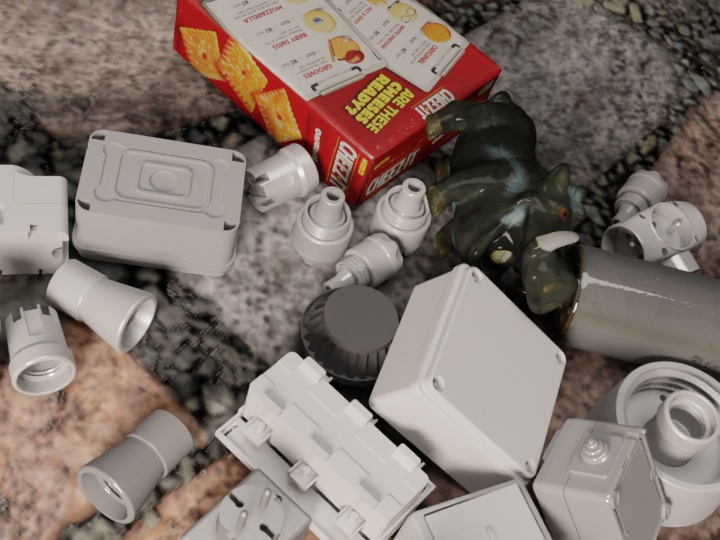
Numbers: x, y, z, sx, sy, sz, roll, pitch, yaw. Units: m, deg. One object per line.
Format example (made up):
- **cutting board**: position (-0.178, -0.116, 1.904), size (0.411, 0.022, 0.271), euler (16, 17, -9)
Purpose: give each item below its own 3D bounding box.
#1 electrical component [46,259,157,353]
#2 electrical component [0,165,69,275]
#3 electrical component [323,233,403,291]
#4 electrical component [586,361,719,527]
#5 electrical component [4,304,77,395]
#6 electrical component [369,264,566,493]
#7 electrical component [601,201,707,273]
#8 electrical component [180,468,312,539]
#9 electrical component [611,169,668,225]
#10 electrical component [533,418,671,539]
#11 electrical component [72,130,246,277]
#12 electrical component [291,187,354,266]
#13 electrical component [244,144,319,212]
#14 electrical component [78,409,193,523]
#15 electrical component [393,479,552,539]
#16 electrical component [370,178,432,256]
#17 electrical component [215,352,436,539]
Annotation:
- **electrical component**: position (-0.174, 0.021, 0.714), size (0.065, 0.044, 0.044), euler (28, 53, 12)
- **electrical component**: position (-0.244, -0.034, 0.727), size (0.089, 0.050, 0.055), euler (-1, 56, -15)
- **electrical component**: position (0.000, 0.000, 0.779), size (0.061, 0.035, 0.035), euler (-33, 68, -29)
- **electrical component**: position (0.215, 0.114, 0.738), size (0.108, 0.060, 0.108), euler (7, 53, -10)
- **electrical component**: position (-0.205, 0.050, 0.685), size (0.040, 0.040, 0.046), euler (-10, 52, -21)
- **electrical component**: position (0.073, 0.072, 0.707), size (0.109, 0.056, 0.108), euler (43, 49, -22)
- **electrical component**: position (0.240, -0.009, 0.844), size (0.077, 0.044, 0.079), euler (-19, 73, -33)
- **electrical component**: position (-0.066, 0.150, 0.626), size (0.047, 0.076, 0.066), euler (41, 55, 15)
- **electrical component**: position (0.225, -0.054, 0.879), size (0.035, 0.035, 0.061), euler (38, 57, 13)
- **electrical component**: position (0.148, 0.139, 0.677), size (0.061, 0.096, 0.061), euler (4, 42, 37)
- **electrical component**: position (-0.141, -0.045, 0.760), size (0.113, 0.057, 0.078), euler (8, 53, -9)
- **electrical component**: position (-0.025, -0.034, 0.780), size (0.043, 0.062, 0.043), euler (7, 53, -10)
- **electrical component**: position (-0.060, -0.068, 0.810), size (0.046, 0.040, 0.040), euler (-29, 66, -25)
- **electrical component**: position (-0.133, 0.116, 0.656), size (0.044, 0.044, 0.065), euler (36, 49, 11)
- **electrical component**: position (0.065, 0.174, 0.654), size (0.096, 0.061, 0.061), euler (-12, 59, -23)
- **electrical component**: position (0.033, -0.042, 0.801), size (0.043, 0.062, 0.043), euler (7, 53, -10)
- **electrical component**: position (-0.019, 0.114, 0.673), size (0.121, 0.063, 0.079), euler (41, 55, 15)
